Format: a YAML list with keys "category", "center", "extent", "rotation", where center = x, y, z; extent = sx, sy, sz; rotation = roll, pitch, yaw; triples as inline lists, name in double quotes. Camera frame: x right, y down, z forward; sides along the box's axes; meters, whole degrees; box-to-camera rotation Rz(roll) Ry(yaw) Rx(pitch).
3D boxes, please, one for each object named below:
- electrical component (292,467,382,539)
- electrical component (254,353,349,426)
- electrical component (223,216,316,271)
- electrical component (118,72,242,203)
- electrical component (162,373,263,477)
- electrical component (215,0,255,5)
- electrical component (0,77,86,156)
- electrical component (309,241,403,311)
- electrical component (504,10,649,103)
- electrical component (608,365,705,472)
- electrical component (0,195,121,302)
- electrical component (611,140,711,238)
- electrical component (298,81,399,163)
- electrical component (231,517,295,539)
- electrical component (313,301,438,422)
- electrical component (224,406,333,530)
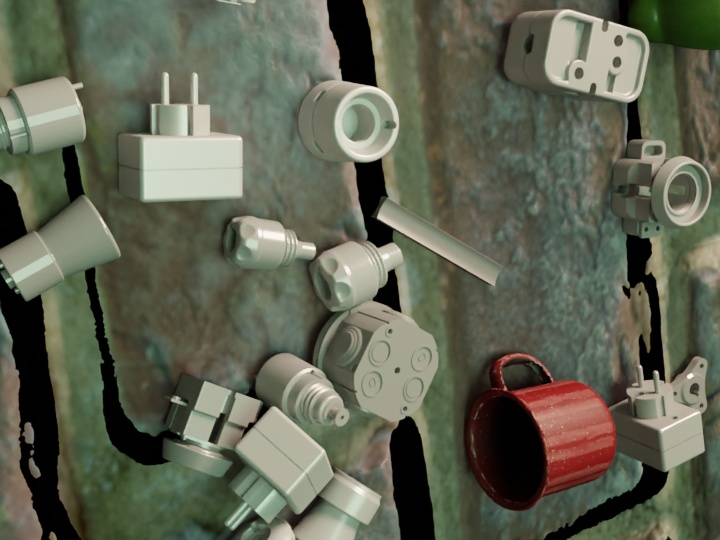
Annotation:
- category: "electrical component"
  center: [-0.016, 0.176, 0.771]
  extent: [0.045, 0.045, 0.055]
  rotation: [37, 80, -30]
- category: "electrical component"
  center: [-0.037, 0.085, 0.726]
  extent: [0.040, 0.078, 0.040]
  rotation: [-18, 118, -37]
- category: "electrical component"
  center: [-0.058, -0.016, 0.716]
  extent: [0.061, 0.035, 0.035]
  rotation: [8, 96, -33]
- category: "electrical component"
  center: [-0.111, -0.083, 0.665]
  extent: [0.066, 0.047, 0.076]
  rotation: [-4, 102, -29]
- category: "electrical component"
  center: [-0.101, 0.103, 0.709]
  extent: [0.066, 0.048, 0.055]
  rotation: [25, 80, -31]
- category: "electrical component"
  center: [-0.079, -0.198, 0.649]
  extent: [0.042, 0.081, 0.063]
  rotation: [4, 120, -30]
- category: "electrical component"
  center: [-0.196, -0.085, 0.620]
  extent: [0.078, 0.040, 0.040]
  rotation: [-20, 109, -25]
- category: "electrical component"
  center: [0.000, 0.000, 0.747]
  extent: [0.062, 0.043, 0.043]
  rotation: [-24, 110, -25]
- category: "electrical component"
  center: [0.157, -0.157, 0.797]
  extent: [0.095, 0.059, 0.053]
  rotation: [7, 96, -31]
- category: "electrical component"
  center: [0.243, 0.116, 0.895]
  extent: [0.047, 0.066, 0.076]
  rotation: [-19, 109, -25]
- category: "electrical component"
  center: [-0.183, -0.010, 0.643]
  extent: [0.065, 0.044, 0.044]
  rotation: [-32, 114, -16]
- category: "electrical component"
  center: [0.243, -0.064, 0.865]
  extent: [0.058, 0.057, 0.078]
  rotation: [-5, 102, -29]
- category: "electrical component"
  center: [-0.007, -0.099, 0.722]
  extent: [0.055, 0.047, 0.055]
  rotation: [-6, 103, -29]
- category: "electrical component"
  center: [-0.062, 0.208, 0.753]
  extent: [0.048, 0.048, 0.062]
  rotation: [-33, 121, -20]
- category: "electrical component"
  center: [0.011, 0.065, 0.758]
  extent: [0.080, 0.051, 0.080]
  rotation: [-9, 105, -35]
- category: "electrical component"
  center: [-0.062, 0.141, 0.712]
  extent: [0.047, 0.083, 0.075]
  rotation: [39, 75, 15]
